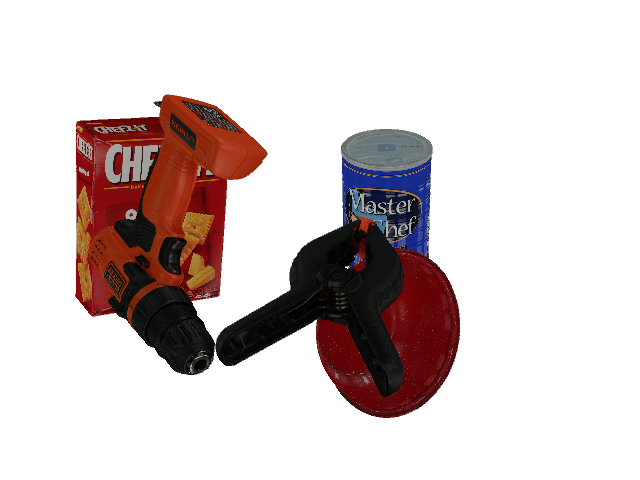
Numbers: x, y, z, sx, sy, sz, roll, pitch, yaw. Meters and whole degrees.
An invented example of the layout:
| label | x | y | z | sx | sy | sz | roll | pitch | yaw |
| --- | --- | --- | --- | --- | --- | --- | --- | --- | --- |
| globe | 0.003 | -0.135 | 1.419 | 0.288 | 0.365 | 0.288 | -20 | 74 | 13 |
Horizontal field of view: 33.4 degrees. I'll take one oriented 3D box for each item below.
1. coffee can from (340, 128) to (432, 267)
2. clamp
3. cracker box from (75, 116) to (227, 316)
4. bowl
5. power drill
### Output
| label | x | y | z | sx | sy | sz | roll | pitch | yaw |
| --- | --- | --- | --- | --- | --- | --- | --- | --- | --- |
| coffee can | 0.075 | -0.044 | 1.225 | 0.103 | 0.140 | 0.103 | -1 | 29 | 1 |
| clamp | 0.019 | 0.042 | 0.714 | 0.120 | 0.039 | 0.171 | 20 | 40 | 17 |
| cracker box | -0.193 | -0.030 | 1.224 | 0.163 | 0.214 | 0.072 | -7 | 24 | -29 |
| bowl | 0.048 | 0.082 | 0.992 | 0.162 | 0.162 | 0.055 | 0 | -10 | 42 |
| power drill | -0.113 | -0.008 | 0.862 | 0.057 | 0.188 | 0.185 | 9 | 25 | -44 |
